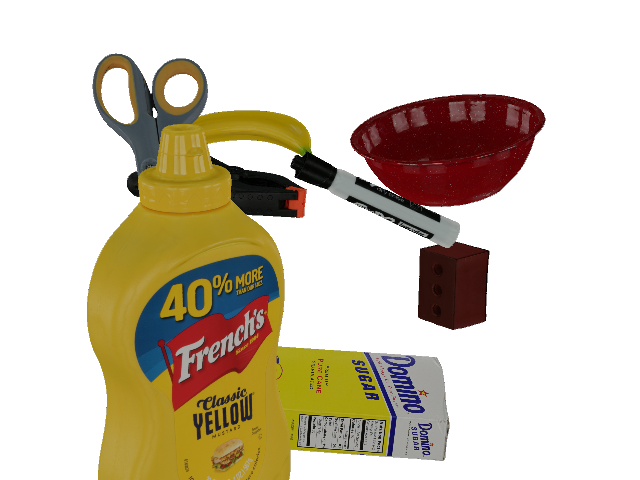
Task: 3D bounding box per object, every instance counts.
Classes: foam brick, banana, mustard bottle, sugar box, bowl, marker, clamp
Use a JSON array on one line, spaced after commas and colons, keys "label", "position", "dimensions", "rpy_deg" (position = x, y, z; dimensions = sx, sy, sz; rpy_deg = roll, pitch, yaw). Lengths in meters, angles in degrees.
[{"label": "foam brick", "position": [0.136, 0.045, 1.094], "dimensions": [0.051, 0.078, 0.053], "rpy_deg": [-14, 20, -40]}, {"label": "banana", "position": [-0.094, -0.132, 1.301], "dimensions": [0.198, 0.037, 0.069], "rpy_deg": [7, 40, 15]}, {"label": "mustard bottle", "position": [-0.059, 0.042, 0.493], "dimensions": [0.096, 0.192, 0.058], "rpy_deg": [-15, 23, -37]}, {"label": "sugar box", "position": [0.009, 0.124, 0.838], "dimensions": [0.176, 0.048, 0.093], "rpy_deg": [1, 26, 0]}, {"label": "bowl", "position": [0.109, -0.072, 0.896], "dimensions": [0.162, 0.055, 0.162], "rpy_deg": [-9, 24, 4]}, {"label": "marker", "position": [0.036, -0.027, 0.703], "dimensions": [0.121, 0.020, 0.020], "rpy_deg": [25, -6, -13]}, {"label": "clamp", "position": [-0.097, -0.050, 1.025], "dimensions": [0.172, 0.039, 0.120], "rpy_deg": [15, 28, 35]}]

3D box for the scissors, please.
[{"label": "scissors", "position": [-0.111, -0.063, 0.797], "dimensions": [0.096, 0.202, 0.016], "rpy_deg": [-19, -24, -14]}]
